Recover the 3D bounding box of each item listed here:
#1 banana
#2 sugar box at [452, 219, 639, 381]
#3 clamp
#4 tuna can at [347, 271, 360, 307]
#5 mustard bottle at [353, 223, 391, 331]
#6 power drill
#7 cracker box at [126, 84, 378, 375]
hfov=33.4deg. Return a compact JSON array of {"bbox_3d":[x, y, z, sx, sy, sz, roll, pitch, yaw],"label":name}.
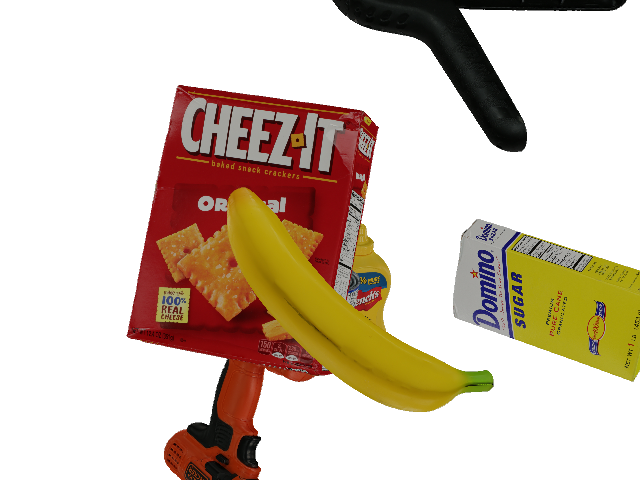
[{"bbox_3d":[0.006,0.040,0.620,0.198,0.037,0.069,39,27,14],"label":"banana"},{"bbox_3d":[0.207,0.052,0.954,0.176,0.093,0.048,17,34,24],"label":"sugar box"},{"bbox_3d":[0.073,-0.146,0.668,0.210,0.164,0.036,25,-34,10],"label":"clamp"},{"bbox_3d":[-0.003,0.050,1.122,0.086,0.034,0.086,9,19,-3],"label":"tuna can"},{"bbox_3d":[0.044,0.068,1.388,0.096,0.192,0.058,-4,25,-17],"label":"mustard bottle"},{"bbox_3d":[-0.061,0.175,0.991,0.185,0.188,0.057,29,10,41],"label":"power drill"},{"bbox_3d":[-0.054,-0.009,0.874,0.164,0.214,0.072,10,-4,13],"label":"cracker box"}]
